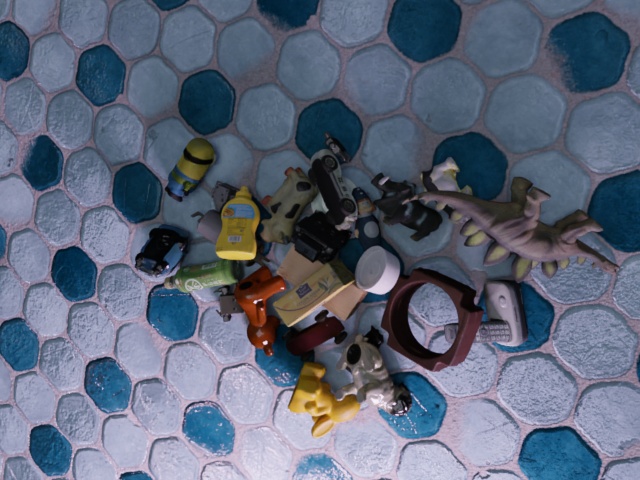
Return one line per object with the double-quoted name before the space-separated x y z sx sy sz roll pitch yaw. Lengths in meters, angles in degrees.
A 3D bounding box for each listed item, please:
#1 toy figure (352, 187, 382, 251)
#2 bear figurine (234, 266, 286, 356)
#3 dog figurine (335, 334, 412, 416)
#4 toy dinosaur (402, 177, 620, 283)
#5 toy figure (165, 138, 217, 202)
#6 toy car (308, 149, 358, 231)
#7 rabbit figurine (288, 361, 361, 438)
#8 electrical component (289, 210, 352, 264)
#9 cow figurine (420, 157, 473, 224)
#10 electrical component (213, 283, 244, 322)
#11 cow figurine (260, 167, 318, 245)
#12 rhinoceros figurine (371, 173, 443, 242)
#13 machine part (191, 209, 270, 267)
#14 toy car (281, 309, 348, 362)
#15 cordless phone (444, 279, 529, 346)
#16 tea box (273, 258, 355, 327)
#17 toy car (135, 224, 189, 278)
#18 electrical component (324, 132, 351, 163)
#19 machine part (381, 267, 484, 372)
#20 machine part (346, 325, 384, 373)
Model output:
"toy figure" 0.110 -0.052 1.290 0.058 0.064 0.154 -10 96 46
"bear figurine" -0.141 0.186 1.377 0.132 0.120 0.195 -30 117 -22
"dog figurine" 0.145 0.325 1.282 0.121 0.190 0.172 4 77 53
"toy dinosaur" 0.415 -0.027 1.144 0.471 0.105 0.198 28 106 0
"toy figure" -0.341 -0.184 1.409 0.082 0.089 0.180 43 104 3
"toy car" 0.032 -0.119 1.279 0.073 0.056 0.201 -36 72 48
"rabbit figurine" 0.012 0.410 1.339 0.173 0.122 0.162 16 103 -3
"electrical component" -0.003 -0.004 1.288 0.115 0.134 0.058 32 129 12
"cow figurine" 0.297 -0.094 1.218 0.098 0.068 0.167 -26 87 18
"electrical component" -0.243 0.165 1.436 0.078 0.045 0.102 -10 95 -10
"cow figurine" -0.080 -0.072 1.340 0.127 0.085 0.195 44 105 16
"rhinoceros figurine" 0.194 -0.079 1.252 0.190 0.073 0.112 39 107 11
"machine part" -0.232 -0.006 1.397 0.243 0.079 0.079 33 104 14
"toy car" -0.012 0.235 1.334 0.089 0.053 0.202 50 128 -3
"cordless phone" 0.368 0.166 1.215 0.184 0.088 0.146 -9 93 25
"tea box" -0.013 0.119 1.230 0.169 0.098 0.068 -37 83 19
"toy car" -0.420 0.044 1.445 0.109 0.162 0.102 16 144 10
"electrical component" 0.037 -0.225 1.294 0.021 0.063 0.094 -42 81 17
"machine part" 0.252 0.177 1.218 0.201 0.087 0.201 26 103 37
"machine part" 0.110 0.280 1.332 0.084 0.039 0.138 36 107 20
